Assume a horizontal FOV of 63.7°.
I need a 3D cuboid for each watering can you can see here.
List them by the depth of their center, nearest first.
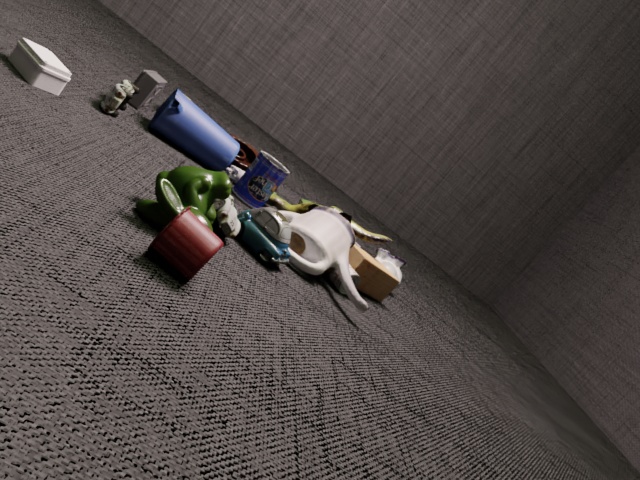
[{"bbox_3d":[0.019,0.030,1.314,0.350,0.102,0.228,38,39,13],"label":"watering can"}]

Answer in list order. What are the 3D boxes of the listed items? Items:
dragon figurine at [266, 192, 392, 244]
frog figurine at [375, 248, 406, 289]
[{"bbox_3d":[0.005,-0.079,1.579,0.409,0.120,0.247,16,19,-17],"label":"dragon figurine"},{"bbox_3d":[0.211,0.123,1.727,0.136,0.121,0.163,44,44,-23],"label":"frog figurine"}]
